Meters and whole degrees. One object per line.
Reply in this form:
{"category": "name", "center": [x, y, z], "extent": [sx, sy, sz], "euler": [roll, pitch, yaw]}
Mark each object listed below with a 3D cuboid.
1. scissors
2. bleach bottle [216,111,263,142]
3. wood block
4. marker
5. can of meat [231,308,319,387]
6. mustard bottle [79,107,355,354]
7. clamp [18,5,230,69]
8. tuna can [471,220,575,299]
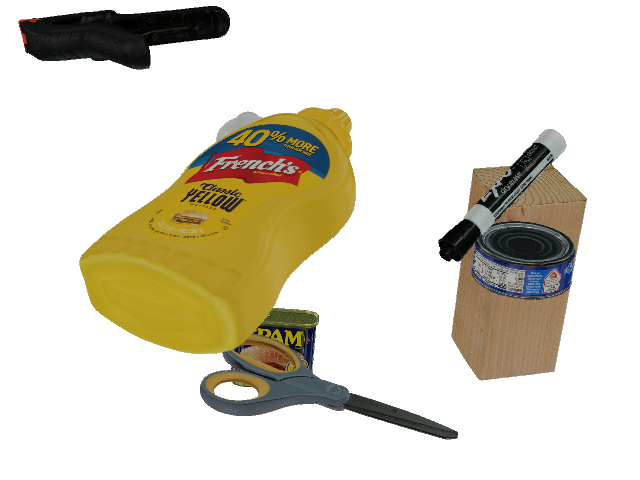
{"category": "scissors", "center": [-0.006, 0.124, 0.802], "extent": [0.202, 0.016, 0.096], "euler": [25, 40, 31]}
{"category": "bleach bottle", "center": [-0.076, -0.061, 1.065], "extent": [0.102, 0.068, 0.251], "euler": [-1, 33, -6]}
{"category": "wood block", "center": [0.202, 0.033, 1.115], "extent": [0.090, 0.206, 0.090], "euler": [-5, 30, -13]}
{"category": "marker", "center": [0.119, -0.029, 0.700], "extent": [0.121, 0.020, 0.020], "euler": [-45, 19, -21]}
{"category": "can of meat", "center": [-0.056, 0.127, 1.259], "extent": [0.102, 0.084, 0.057], "euler": [4, 13, -2]}
{"category": "mustard bottle", "center": [-0.035, -0.020, 0.581], "extent": [0.096, 0.058, 0.191], "euler": [12, 40, 29]}
{"category": "clamp", "center": [-0.159, -0.163, 0.836], "extent": [0.172, 0.039, 0.120], "euler": [13, 23, 35]}
{"category": "tuna can", "center": [0.173, 0.015, 0.909], "extent": [0.086, 0.034, 0.086], "euler": [1, 26, -1]}
